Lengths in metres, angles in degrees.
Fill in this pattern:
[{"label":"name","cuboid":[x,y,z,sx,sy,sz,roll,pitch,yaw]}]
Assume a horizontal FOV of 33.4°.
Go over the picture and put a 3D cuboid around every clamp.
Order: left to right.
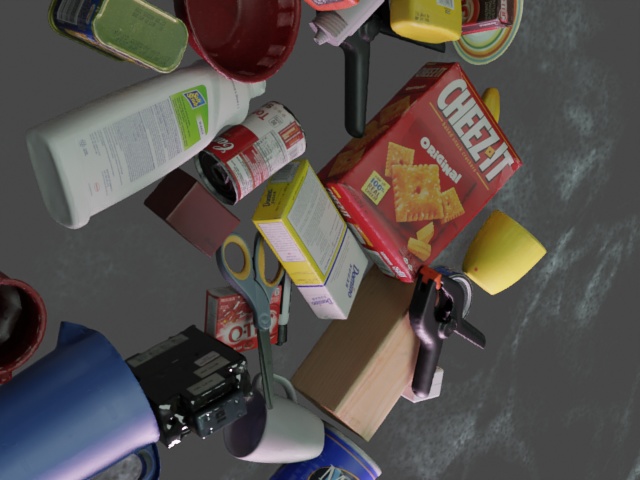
[{"label":"clamp","cuboid":[0.058,-0.240,1.187,0.164,0.036,0.210,-41,127,-21]},{"label":"clamp","cuboid":[0.138,0.109,1.274,0.120,0.039,0.171,-47,133,-23]}]

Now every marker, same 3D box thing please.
[{"label":"marker","cuboid":[-0.043,0.066,1.238,0.020,0.020,0.121,-8,113,-39]}]

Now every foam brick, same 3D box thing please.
[{"label":"foam brick","cuboid":[-0.132,-0.029,1.098,0.053,0.051,0.078,-50,133,-6]}]

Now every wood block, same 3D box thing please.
[{"label":"wood block","cuboid":[0.069,0.129,1.312,0.206,0.091,0.090,-54,134,-11]}]

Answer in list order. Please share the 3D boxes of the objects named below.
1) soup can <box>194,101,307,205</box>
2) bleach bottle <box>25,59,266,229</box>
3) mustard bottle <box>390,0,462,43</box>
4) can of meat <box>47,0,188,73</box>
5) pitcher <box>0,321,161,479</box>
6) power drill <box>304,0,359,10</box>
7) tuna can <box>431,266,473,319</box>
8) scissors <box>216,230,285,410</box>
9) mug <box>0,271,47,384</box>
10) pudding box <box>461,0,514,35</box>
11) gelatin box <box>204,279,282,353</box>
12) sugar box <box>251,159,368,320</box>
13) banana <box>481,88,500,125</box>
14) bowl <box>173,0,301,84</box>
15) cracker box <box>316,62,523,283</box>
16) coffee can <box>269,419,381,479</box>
[{"label":"soup can","cuboid":[-0.072,-0.092,1.115,0.102,0.069,0.068,-38,128,-24]},{"label":"bleach bottle","cuboid":[-0.156,-0.107,1.041,0.250,0.068,0.102,-29,123,-32]},{"label":"mustard bottle","cuboid":[0.118,-0.319,1.172,0.096,0.058,0.191,4,86,-46]},{"label":"can of meat","cuboid":[-0.181,-0.194,0.967,0.101,0.084,0.057,21,93,-43]},{"label":"pitcher","cuboid":[-0.278,0.206,1.012,0.242,0.149,0.145,-32,139,-23]},{"label":"power drill","cuboid":[0.004,-0.338,1.053,0.184,0.057,0.187,30,69,-45]},{"label":"tuna can","cuboid":[0.162,0.079,1.411,0.085,0.034,0.086,-17,118,-35]},{"label":"scissors","cuboid":[-0.079,0.077,1.162,0.096,0.016,0.201,18,70,-32]},{"label":"mug","cuboid":[-0.306,0.077,0.970,0.093,0.082,0.117,-27,123,-30]},{"label":"pudding box","cuboid":[0.175,-0.292,1.211,0.039,0.090,0.113,10,82,-47]},{"label":"gelatin box","cuboid":[-0.086,0.087,1.201,0.089,0.030,0.073,-9,113,-38]},{"label":"sugar box","cuboid":[-0.008,0.002,1.204,0.176,0.048,0.093,61,40,-40]},{"label":"banana","cuboid":[0.174,-0.103,1.344,0.197,0.037,0.069,-48,133,-15]},{"label":"bowl","cuboid":[-0.090,-0.232,1.035,0.161,0.055,0.162,-7,99,-50]},{"label":"cracker box","cuboid":[0.119,-0.081,1.258,0.213,0.072,0.164,-45,116,-16]},{"label":"coffee can","cuboid":[-0.007,0.306,1.309,0.140,0.103,0.102,-49,132,-15]}]
